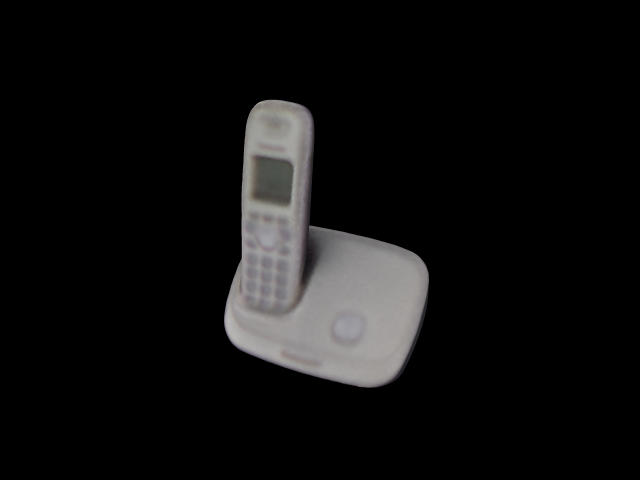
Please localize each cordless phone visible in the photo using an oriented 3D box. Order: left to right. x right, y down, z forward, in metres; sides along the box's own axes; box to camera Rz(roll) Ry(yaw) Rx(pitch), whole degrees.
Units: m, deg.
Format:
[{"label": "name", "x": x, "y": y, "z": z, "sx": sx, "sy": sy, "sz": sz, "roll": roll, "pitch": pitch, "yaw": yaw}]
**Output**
[{"label": "cordless phone", "x": 0.004, "y": 0.001, "z": 0.400, "sx": 0.147, "sy": 0.185, "sz": 0.094, "roll": 11, "pitch": 29, "yaw": 21}]
